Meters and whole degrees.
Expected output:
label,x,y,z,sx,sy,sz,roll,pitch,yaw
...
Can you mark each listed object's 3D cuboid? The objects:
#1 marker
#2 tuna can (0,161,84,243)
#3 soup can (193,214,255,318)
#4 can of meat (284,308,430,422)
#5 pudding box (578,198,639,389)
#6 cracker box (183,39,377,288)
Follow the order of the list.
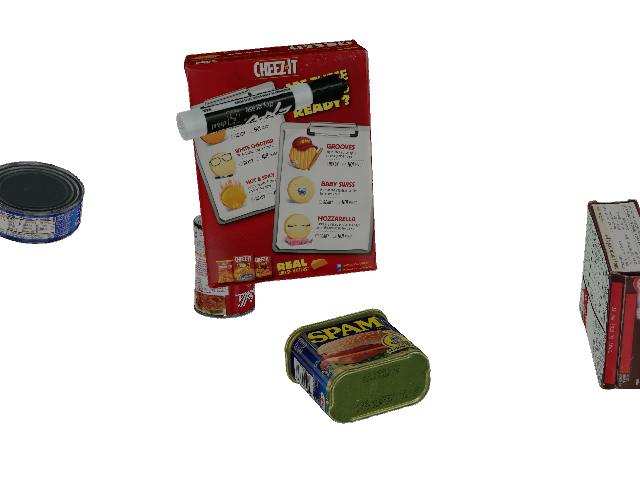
label,x,y,z,sx,sy,sz,roll,pitch,yaw
marker,-0.037,-0.091,0.720,0.121,0.020,0.020,-17,6,-19
tuna can,-0.249,-0.033,0.925,0.086,0.034,0.086,9,32,-6
soup can,-0.106,0.026,1.167,0.068,0.102,0.068,1,17,0
can of meat,0.032,0.108,0.915,0.102,0.057,0.084,-13,26,-22
pudding box,0.204,0.034,0.727,0.039,0.090,0.113,0,27,4
cracker box,-0.035,-0.072,0.999,0.164,0.214,0.072,-6,20,-6
